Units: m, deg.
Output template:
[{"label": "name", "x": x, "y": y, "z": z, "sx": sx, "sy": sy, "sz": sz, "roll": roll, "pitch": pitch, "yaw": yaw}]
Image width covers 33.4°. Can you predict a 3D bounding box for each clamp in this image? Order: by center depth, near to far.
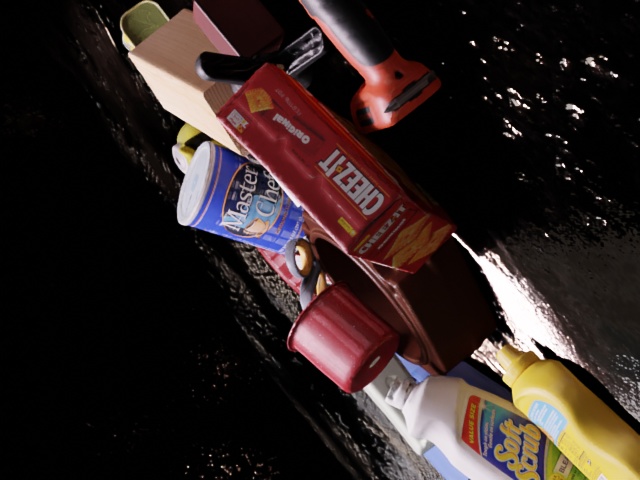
[{"label": "clamp", "x": -0.037, "y": -0.159, "z": 0.990, "sx": 0.171, "sy": 0.120, "sz": 0.039, "roll": 4, "pitch": -102, "yaw": -80}]

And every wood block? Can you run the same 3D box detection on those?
[{"label": "wood block", "x": -0.117, "y": -0.177, "z": 1.170, "sx": 0.206, "sy": 0.090, "sz": 0.090, "roll": 33, "pitch": 160, "yaw": 52}]

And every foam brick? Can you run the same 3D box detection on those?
[{"label": "foam brick", "x": -0.080, "y": -0.209, "z": 1.036, "sx": 0.078, "sy": 0.051, "sz": 0.053, "roll": 50, "pitch": 169, "yaw": 0}]

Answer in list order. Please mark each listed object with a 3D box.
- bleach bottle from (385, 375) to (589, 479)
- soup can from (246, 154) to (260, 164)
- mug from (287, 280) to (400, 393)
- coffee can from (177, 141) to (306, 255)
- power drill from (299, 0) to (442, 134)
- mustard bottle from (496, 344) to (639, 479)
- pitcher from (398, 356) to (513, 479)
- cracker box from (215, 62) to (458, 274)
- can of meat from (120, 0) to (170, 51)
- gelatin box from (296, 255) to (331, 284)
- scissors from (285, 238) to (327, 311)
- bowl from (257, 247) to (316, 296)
[{"label": "bleach bottle", "x": 0.180, "y": 0.213, "z": 1.068, "sx": 0.251, "sy": 0.102, "sz": 0.068, "roll": 26, "pitch": 158, "yaw": 9}, {"label": "soup can", "x": -0.084, "y": -0.134, "z": 1.232, "sx": 0.102, "sy": 0.068, "sz": 0.068, "roll": 34, "pitch": 160, "yaw": 53}, {"label": "mug", "x": 0.032, "y": 0.103, "z": 1.103, "sx": 0.082, "sy": 0.093, "sz": 0.117, "roll": 40, "pitch": -166, "yaw": 22}, {"label": "coffee can", "x": -0.086, "y": -0.048, "z": 1.270, "sx": 0.140, "sy": 0.103, "sz": 0.103, "roll": 18, "pitch": 179, "yaw": -20}, {"label": "power drill", "x": 0.004, "y": -0.172, "z": 0.836, "sx": 0.187, "sy": 0.057, "sz": 0.184, "roll": 51, "pitch": 171, "yaw": -10}, {"label": "mustard bottle", "x": 0.240, "y": 0.170, "z": 1.004, "sx": 0.192, "sy": 0.058, "sz": 0.096, "roll": 45, "pitch": 166, "yaw": 23}, {"label": "pitcher", "x": 0.161, "y": 0.205, "z": 1.237, "sx": 0.243, "sy": 0.144, "sz": 0.149, "roll": 36, "pitch": 125, "yaw": 58}, {"label": "cracker box", "x": 0.023, "y": -0.056, "z": 0.925, "sx": 0.164, "sy": 0.072, "sz": 0.213, "roll": 46, "pitch": -172, "yaw": 18}, {"label": "can of meat", "x": -0.210, "y": -0.248, "z": 1.371, "sx": 0.102, "sy": 0.057, "sz": 0.084, "roll": 52, "pitch": 170, "yaw": -5}, {"label": "gelatin box", "x": 0.020, "y": 0.040, "z": 1.342, "sx": 0.073, "sy": 0.030, "sz": 0.089, "roll": 14, "pitch": 175, "yaw": -39}, {"label": "scissors", "x": -0.008, "y": 0.001, "z": 1.216, "sx": 0.201, "sy": 0.016, "sz": 0.096, "roll": -84, "pitch": -29, "yaw": -47}, {"label": "bowl", "x": -0.041, "y": 0.013, "z": 1.542, "sx": 0.162, "sy": 0.055, "sz": 0.162, "roll": 47, "pitch": 167, "yaw": 14}]
